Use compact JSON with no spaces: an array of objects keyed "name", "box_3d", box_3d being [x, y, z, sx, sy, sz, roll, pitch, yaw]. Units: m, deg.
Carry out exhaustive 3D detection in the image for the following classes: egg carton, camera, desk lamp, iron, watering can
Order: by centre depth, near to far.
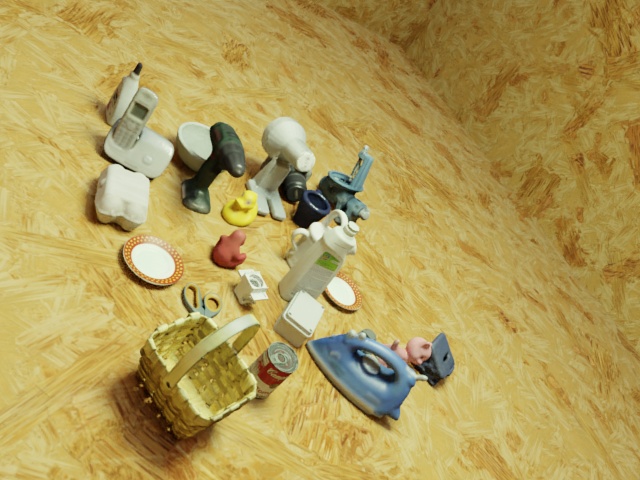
[{"name":"egg carton","box_3d":[-0.414,-0.092,1.201,0.107,0.069,0.150,21,37,-32]},{"name":"iron","box_3d":[0.105,0.272,1.263,0.258,0.141,0.119,39,31,-5]},{"name":"watering can","box_3d":[0.013,0.004,1.442,0.173,0.193,0.100,2,49,-47]},{"name":"desk lamp","box_3d":[-0.101,-0.198,1.545,0.118,0.213,0.203,14,41,-39]},{"name":"camera","box_3d":[-0.084,-0.187,1.661,0.144,0.100,0.136,23,36,-29]}]

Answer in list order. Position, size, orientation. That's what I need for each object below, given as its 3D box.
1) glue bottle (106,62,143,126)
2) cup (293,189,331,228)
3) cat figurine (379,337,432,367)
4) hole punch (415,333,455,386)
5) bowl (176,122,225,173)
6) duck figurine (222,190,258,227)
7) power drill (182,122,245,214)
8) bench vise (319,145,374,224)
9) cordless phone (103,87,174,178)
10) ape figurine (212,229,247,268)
[{"name":"glue bottle","box_3d":[-0.464,-0.355,1.372,0.037,0.173,0.078,11,42,-41]},{"name":"cup","box_3d":[-0.030,-0.086,1.603,0.092,0.094,0.117,32,32,-16]},{"name":"cat figurine","box_3d":[0.218,0.273,1.412,0.128,0.117,0.067,22,36,-30]},{"name":"hole punch","box_3d":[0.311,0.310,1.497,0.101,0.091,0.109,48,31,11]},{"name":"bowl","box_3d":[-0.306,-0.223,1.482,0.168,0.074,0.167,29,33,-21]},{"name":"duck figurine","box_3d":[-0.187,-0.088,1.436,0.077,0.086,0.105,51,32,14]},{"name":"power drill","box_3d":[-0.245,-0.165,1.347,0.076,0.208,0.229,19,37,-33]},{"name":"bench vise","box_3d":[0.112,-0.164,1.737,0.207,0.219,0.122,50,32,13]},{"name":"cordless phone","box_3d":[-0.392,-0.244,1.302,0.148,0.184,0.094,28,33,-22]},{"name":"ape figurine","box_3d":[-0.197,0.014,1.293,0.076,0.092,0.077,-11,59,-53]}]
